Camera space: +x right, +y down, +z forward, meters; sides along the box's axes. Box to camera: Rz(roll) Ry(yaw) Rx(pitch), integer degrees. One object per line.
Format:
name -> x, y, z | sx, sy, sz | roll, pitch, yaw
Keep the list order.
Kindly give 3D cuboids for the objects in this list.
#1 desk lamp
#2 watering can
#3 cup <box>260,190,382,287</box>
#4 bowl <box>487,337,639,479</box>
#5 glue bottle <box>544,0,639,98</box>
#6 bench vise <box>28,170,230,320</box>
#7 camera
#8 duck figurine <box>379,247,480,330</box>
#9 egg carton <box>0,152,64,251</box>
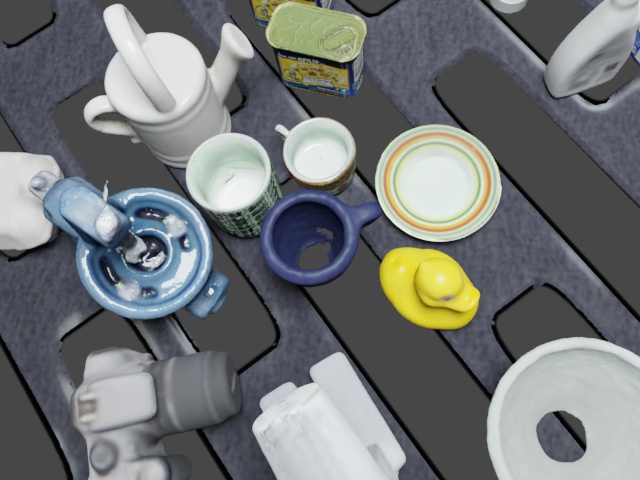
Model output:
desk lamp -> 0.019, 0.191, 0.444 | 0.118, 0.213, 0.203 | -31, 74, -5
watering can -> -0.153, -0.160, 0.570 | 0.173, 0.194, 0.100 | -45, 75, -8
cup -> 0.005, 0.002, 0.562 | 0.118, 0.095, 0.091 | -24, 73, -3
bowl -> 0.225, 0.174, 0.505 | 0.167, 0.075, 0.167 | -1, 74, 4
glue bottle -> 0.280, -0.205, 0.560 | 0.078, 0.173, 0.037 | -18, 73, 0
bench vise -> -0.196, -0.002, 0.514 | 0.207, 0.220, 0.121 | 13, 75, 9
camera -> -0.144, 0.161, 0.525 | 0.137, 0.101, 0.143 | -13, 73, 1
duck figurine -> 0.106, 0.040, 0.548 | 0.104, 0.086, 0.077 | 32, 79, 13
egg carton -> -0.353, -0.041, 0.617 | 0.150, 0.069, 0.107 | 0, 74, 5
